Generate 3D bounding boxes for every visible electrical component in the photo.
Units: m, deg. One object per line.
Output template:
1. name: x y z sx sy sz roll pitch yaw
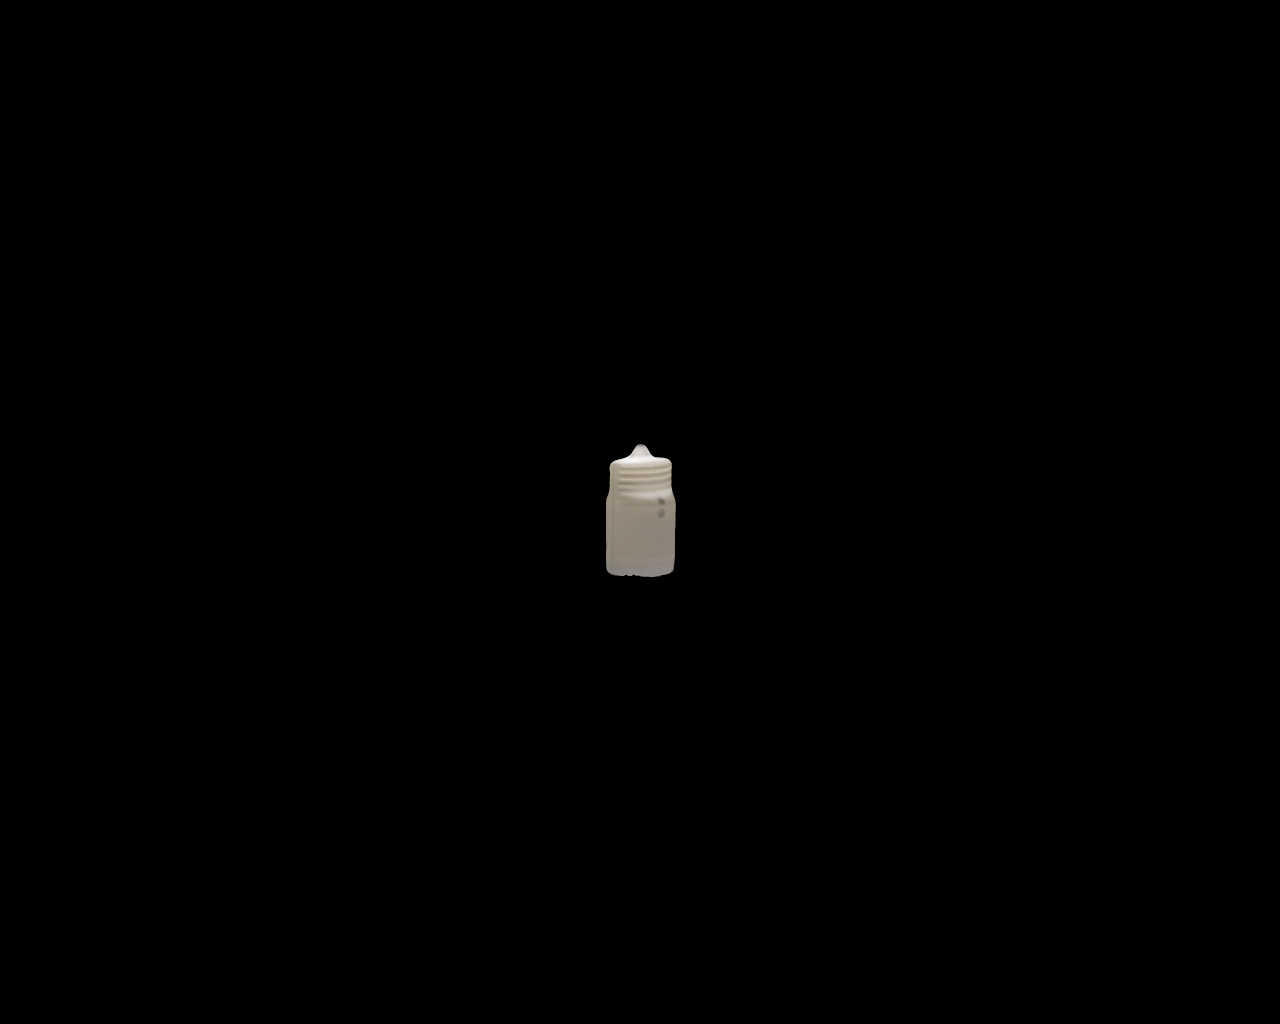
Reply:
1. electrical component: 0.001 -0.003 0.650 0.043 0.080 0.043 0 9 0
